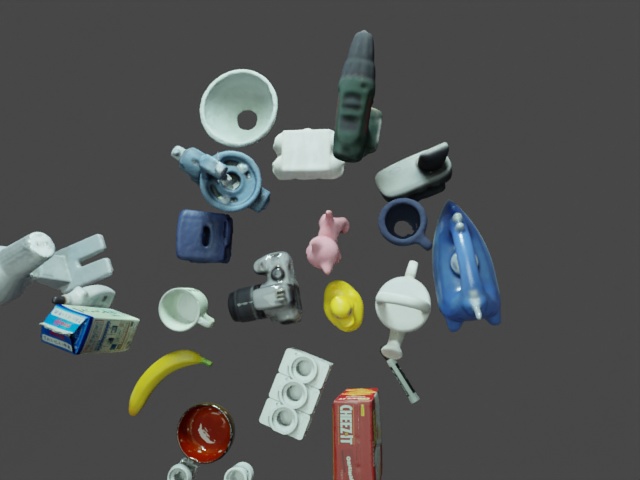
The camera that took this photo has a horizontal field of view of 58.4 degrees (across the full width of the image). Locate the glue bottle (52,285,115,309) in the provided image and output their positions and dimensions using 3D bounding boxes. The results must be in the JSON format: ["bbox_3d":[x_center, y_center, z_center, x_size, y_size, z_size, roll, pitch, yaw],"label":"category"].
[{"bbox_3d":[-0.477,0.124,1.143,0.037,0.173,0.078,28,86,12],"label":"glue bottle"}]

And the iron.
[{"bbox_3d":[0.264,0.035,1.058,0.118,0.141,0.258,-11,79,7],"label":"iron"}]

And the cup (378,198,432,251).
[{"bbox_3d":[0.171,-0.019,1.105,0.117,0.095,0.092,44,90,13],"label":"cup"}]

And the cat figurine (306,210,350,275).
[{"bbox_3d":[0.010,0.004,1.115,0.067,0.118,0.128,10,83,11],"label":"cat figurine"}]

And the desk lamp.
[{"bbox_3d":[-0.566,0.049,1.148,0.203,0.214,0.118,-24,78,4],"label":"desk lamp"}]

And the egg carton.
[{"bbox_3d":[-0.023,-0.174,1.173,0.150,0.069,0.107,-1,81,9],"label":"egg carton"}]

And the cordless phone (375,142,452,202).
[{"bbox_3d":[0.176,-0.135,1.077,0.147,0.185,0.094,-27,78,4],"label":"cordless phone"}]

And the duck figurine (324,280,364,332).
[{"bbox_3d":[0.042,0.126,1.107,0.077,0.086,0.104,-23,78,5],"label":"duck figurine"}]

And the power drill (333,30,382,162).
[{"bbox_3d":[0.074,-0.250,1.100,0.075,0.208,0.230,7,82,10],"label":"power drill"}]

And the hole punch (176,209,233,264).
[{"bbox_3d":[-0.234,-0.007,1.168,0.101,0.091,0.109,1,81,9],"label":"hole punch"}]

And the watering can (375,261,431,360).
[{"bbox_3d":[0.151,0.125,1.034,0.101,0.194,0.173,-9,80,8],"label":"watering can"}]

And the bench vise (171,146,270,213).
[{"bbox_3d":[-0.214,-0.125,1.118,0.207,0.220,0.121,10,83,11],"label":"bench vise"}]

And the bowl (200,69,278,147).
[{"bbox_3d":[-0.163,-0.267,1.207,0.167,0.075,0.167,-1,81,9],"label":"bowl"}]

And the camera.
[{"bbox_3d":[-0.114,0.103,1.127,0.136,0.101,0.143,-12,79,7],"label":"camera"}]
